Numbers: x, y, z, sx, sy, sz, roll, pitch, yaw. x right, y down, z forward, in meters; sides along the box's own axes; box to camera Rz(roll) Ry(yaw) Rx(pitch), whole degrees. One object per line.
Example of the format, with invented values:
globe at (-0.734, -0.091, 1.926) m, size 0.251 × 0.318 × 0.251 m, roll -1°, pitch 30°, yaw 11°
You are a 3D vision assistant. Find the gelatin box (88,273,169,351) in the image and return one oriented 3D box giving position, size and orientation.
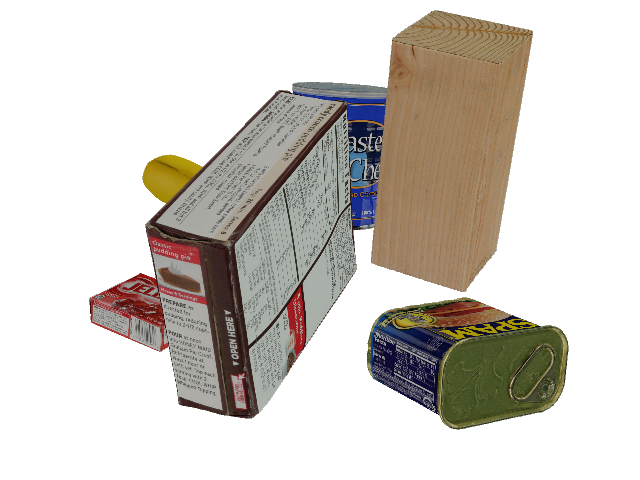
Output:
gelatin box at (-0.160, 0.065, 1.002) m, size 0.089 × 0.030 × 0.073 m, roll 19°, pitch 27°, yaw 28°

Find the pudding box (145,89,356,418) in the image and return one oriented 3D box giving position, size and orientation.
pudding box at (-0.023, 0.003, 0.438) m, size 0.039 × 0.090 × 0.113 m, roll 10°, pitch 37°, yaw 21°

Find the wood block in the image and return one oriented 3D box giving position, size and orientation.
wood block at (0.107, -0.074, 0.895) m, size 0.091 × 0.206 × 0.090 m, roll 18°, pitch 34°, yaw 22°

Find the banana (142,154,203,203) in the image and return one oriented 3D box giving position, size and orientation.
banana at (-0.100, -0.036, 0.821) m, size 0.069 × 0.037 × 0.198 m, roll 43°, pitch -10°, yaw -35°

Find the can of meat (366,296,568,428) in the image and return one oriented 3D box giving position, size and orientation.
can of meat at (0.092, 0.075, 0.687) m, size 0.101 × 0.057 × 0.084 m, roll -5°, pitch 15°, yaw -31°

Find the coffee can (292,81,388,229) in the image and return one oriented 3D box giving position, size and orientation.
coffee can at (0.018, -0.090, 1.107) m, size 0.103 × 0.140 × 0.103 m, roll 3°, pitch 12°, yaw -1°
